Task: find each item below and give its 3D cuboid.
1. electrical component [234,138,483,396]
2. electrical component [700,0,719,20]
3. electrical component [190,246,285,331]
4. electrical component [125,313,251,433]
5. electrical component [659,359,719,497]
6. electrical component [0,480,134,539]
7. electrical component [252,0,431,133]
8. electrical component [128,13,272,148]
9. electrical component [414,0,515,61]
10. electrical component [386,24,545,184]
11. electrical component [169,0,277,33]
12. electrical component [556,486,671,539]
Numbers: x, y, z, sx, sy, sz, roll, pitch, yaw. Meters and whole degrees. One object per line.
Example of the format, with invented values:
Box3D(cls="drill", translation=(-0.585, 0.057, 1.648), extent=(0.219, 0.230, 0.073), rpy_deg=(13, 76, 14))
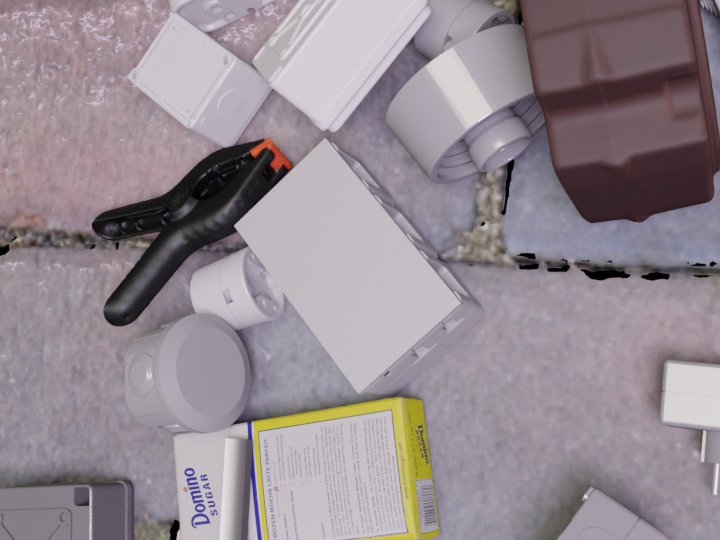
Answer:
Box3D(cls="electrical component", translation=(0.000, 0.000, 0.725), extent=(0.089, 0.062, 0.150), rpy_deg=(-43, 67, 11))
Box3D(cls="electrical component", translation=(0.262, -0.168, 0.649), extent=(0.100, 0.048, 0.099), rpy_deg=(-24, 72, 18))
Box3D(cls="electrical component", translation=(-0.088, 0.016, 0.765), extent=(0.047, 0.055, 0.055), rpy_deg=(-19, 74, 23))
Box3D(cls="electrical component", translation=(-0.118, 0.072, 0.732), extent=(0.051, 0.080, 0.080), rpy_deg=(-14, 75, 40))
Box3D(cls="electrical component", translation=(0.218, 0.095, 0.622), extent=(0.083, 0.047, 0.075), rpy_deg=(4, 82, 24))
Box3D(cls="electrical component", translation=(-0.224, 0.211, 0.787), extent=(0.109, 0.056, 0.108), rpy_deg=(-7, 78, 22))
Box3D(cls="electrical component", translation=(-0.016, -0.159, 0.733), extent=(0.108, 0.056, 0.108), rpy_deg=(-51, 22, 8))
Box3D(cls="electrical component", translation=(-0.121, -0.143, 0.807), extent=(0.096, 0.061, 0.061), rpy_deg=(39, 98, 32))
Box3D(cls="electrical component", translation=(0.070, -0.159, 0.728), extent=(0.047, 0.055, 0.055), rpy_deg=(35, 95, 28))
Box3D(cls="electrical component", translation=(0.078, -0.098, 0.687), extent=(0.108, 0.108, 0.060), rpy_deg=(-35, 75, 14))
Box3D(cls="electrical component", translation=(-0.100, -0.230, 0.813), extent=(0.095, 0.054, 0.059), rpy_deg=(-21, 73, 19))
Box3D(cls="electrical component", translation=(0.139, 0.181, 0.620), extent=(0.061, 0.096, 0.061), rpy_deg=(33, 65, 25))
